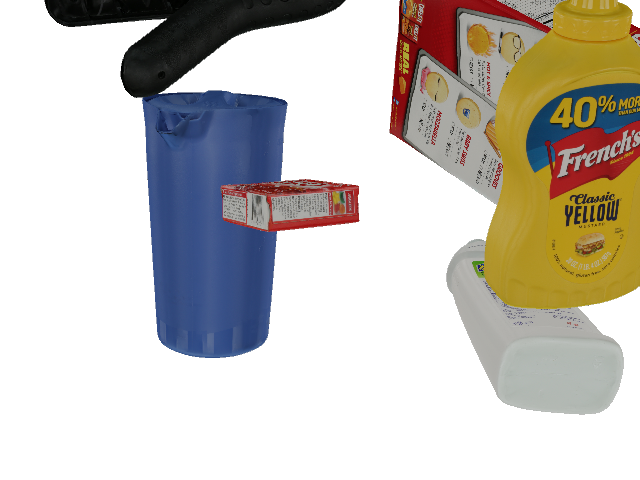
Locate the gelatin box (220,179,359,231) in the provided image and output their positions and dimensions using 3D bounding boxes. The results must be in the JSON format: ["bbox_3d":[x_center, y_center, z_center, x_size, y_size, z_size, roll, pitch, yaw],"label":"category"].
[{"bbox_3d":[-0.024,-0.028,0.781,0.073,0.030,0.089,-6,9,-26],"label":"gelatin box"}]

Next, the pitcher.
[{"bbox_3d":[-0.095,-0.021,1.017,0.149,0.243,0.145,-3,15,-20],"label":"pitcher"}]

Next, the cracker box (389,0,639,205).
[{"bbox_3d":[0.151,-0.113,0.818,0.072,0.164,0.214,-27,47,-30],"label":"cracker box"}]

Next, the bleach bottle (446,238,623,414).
[{"bbox_3d":[0.172,0.058,0.929,0.102,0.068,0.251,5,21,-7],"label":"bleach bottle"}]

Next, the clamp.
[{"bbox_3d":[-0.045,-0.120,0.535,0.171,0.039,0.120,-20,44,-12],"label":"clamp"}]

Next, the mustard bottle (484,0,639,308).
[{"bbox_3d":[0.146,-0.057,0.600,0.096,0.192,0.058,-6,28,-10],"label":"mustard bottle"}]
